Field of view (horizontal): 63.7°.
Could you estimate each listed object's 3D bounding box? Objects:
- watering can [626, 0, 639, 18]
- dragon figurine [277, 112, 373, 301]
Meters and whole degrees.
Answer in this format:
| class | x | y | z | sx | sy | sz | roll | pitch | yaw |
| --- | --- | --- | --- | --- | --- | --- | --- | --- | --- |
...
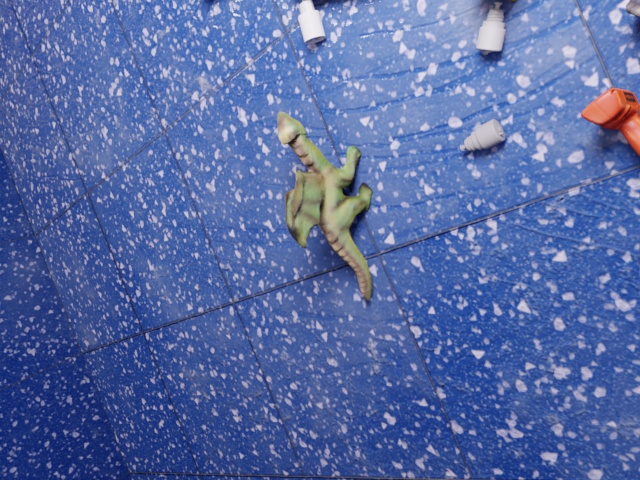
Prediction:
| class | x | y | z | sx | sy | sz | roll | pitch | yaw |
| --- | --- | --- | --- | --- | --- | --- | --- | --- | --- |
| watering can | 0.485 | -0.322 | 0.557 | 0.354 | 0.104 | 0.219 | -128 | 37 | -47 |
| dragon figurine | 0.003 | -0.049 | 0.983 | 0.121 | 0.245 | 0.410 | -14 | 93 | 35 |
